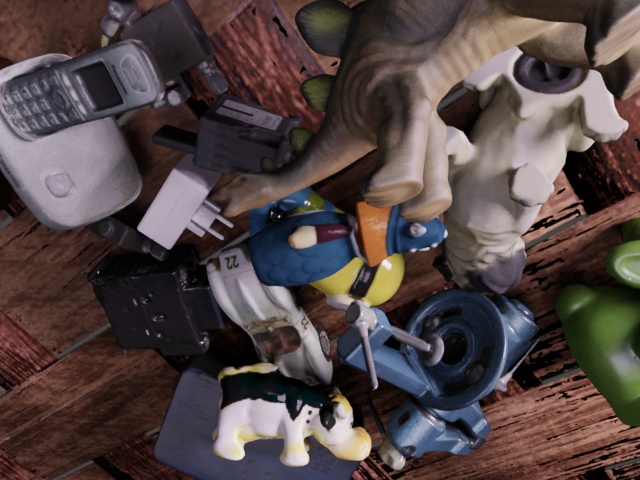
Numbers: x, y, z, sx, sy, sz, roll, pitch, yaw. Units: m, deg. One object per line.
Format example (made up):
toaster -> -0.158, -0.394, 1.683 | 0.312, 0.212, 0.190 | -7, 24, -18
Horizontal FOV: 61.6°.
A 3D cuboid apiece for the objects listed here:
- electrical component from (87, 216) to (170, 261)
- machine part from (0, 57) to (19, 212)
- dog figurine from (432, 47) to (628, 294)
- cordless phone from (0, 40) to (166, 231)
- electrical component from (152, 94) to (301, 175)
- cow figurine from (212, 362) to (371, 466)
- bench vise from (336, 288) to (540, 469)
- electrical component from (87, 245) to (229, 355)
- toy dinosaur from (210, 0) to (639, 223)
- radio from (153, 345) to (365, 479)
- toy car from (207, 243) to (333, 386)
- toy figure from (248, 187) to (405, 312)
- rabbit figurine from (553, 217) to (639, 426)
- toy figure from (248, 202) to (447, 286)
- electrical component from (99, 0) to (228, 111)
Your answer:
electrical component -> -0.199, -0.006, 0.540 | 0.094, 0.063, 0.021 | 27, 87, 15
machine part -> -0.391, -0.110, 0.501 | 0.202, 0.087, 0.200 | 12, 122, 3
dog figurine -> 0.163, -0.053, 0.457 | 0.172, 0.121, 0.190 | -40, 151, -8
cordless phone -> -0.186, -0.089, 0.455 | 0.184, 0.089, 0.146 | -5, 121, 28
electrical component -> -0.082, -0.093, 0.469 | 0.119, 0.075, 0.047 | 19, 121, 2
cow figurine -> -0.026, 0.179, 0.564 | 0.167, 0.068, 0.098 | 6, 87, -6
bench vise -> 0.096, 0.127, 0.526 | 0.240, 0.129, 0.223 | 30, 116, -36
electrical component -> -0.168, 0.067, 0.588 | 0.134, 0.058, 0.114 | -6, 122, 13
toy dinosaur -> 0.114, -0.165, 0.323 | 0.471, 0.105, 0.199 | -34, 69, 11
radio -> -0.072, 0.231, 0.639 | 0.230, 0.073, 0.131 | 25, 101, -4
toy car -> -0.049, 0.086, 0.573 | 0.074, 0.056, 0.201 | -16, 123, 18
toy figure -> -0.001, 0.000, 0.507 | 0.180, 0.082, 0.089 | 40, 119, -12
rabbit figurine -> 0.312, 0.056, 0.471 | 0.170, 0.121, 0.159 | -36, 88, 41
toy figure -> 0.021, -0.001, 0.430 | 0.155, 0.064, 0.057 | -14, 98, 6
electrical component -> -0.135, -0.158, 0.453 | 0.078, 0.045, 0.102 | -15, 117, 19
